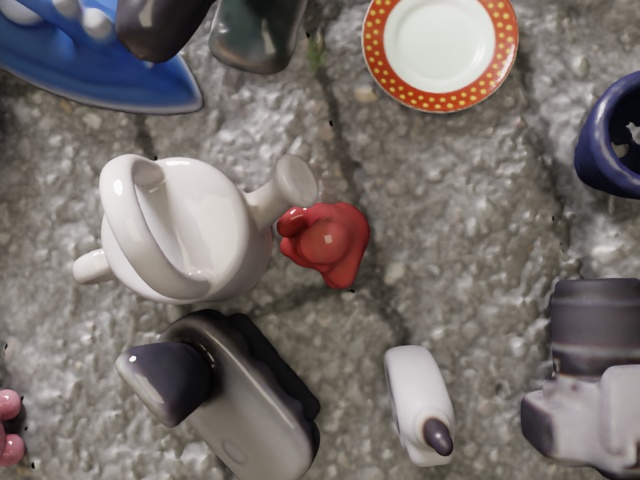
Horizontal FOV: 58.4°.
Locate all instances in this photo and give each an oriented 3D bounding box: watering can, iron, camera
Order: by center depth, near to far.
[{"bbox_3d":[-0.089,-0.010,0.394,0.173,0.194,0.101,-44,85,-1],"label":"watering can"},{"bbox_3d":[0.228,0.096,0.419,0.143,0.101,0.137,-2,86,3],"label":"camera"},{"bbox_3d":[-0.215,-0.185,0.439,0.258,0.141,0.119,29,88,4],"label":"iron"}]

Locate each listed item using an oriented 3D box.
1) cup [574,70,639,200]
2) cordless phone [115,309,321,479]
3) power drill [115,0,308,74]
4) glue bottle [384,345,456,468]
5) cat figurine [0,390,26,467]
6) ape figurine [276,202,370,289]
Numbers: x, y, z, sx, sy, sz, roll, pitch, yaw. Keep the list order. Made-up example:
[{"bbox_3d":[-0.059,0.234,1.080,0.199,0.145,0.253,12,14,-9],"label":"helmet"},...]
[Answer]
[{"bbox_3d":[0.247,-0.071,0.433,0.117,0.095,0.092,-3,86,3],"label":"cup"},{"bbox_3d":[-0.069,0.119,0.388,0.147,0.185,0.094,44,89,5],"label":"cordless phone"},{"bbox_3d":[-0.059,-0.199,0.399,0.075,0.208,0.230,14,87,4],"label":"power drill"},{"bbox_3d":[0.070,0.117,0.388,0.037,0.173,0.078,-9,85,2],"label":"glue bottle"},{"bbox_3d":[-0.285,0.154,0.429,0.127,0.118,0.067,-6,85,2],"label":"cat figurine"},{"bbox_3d":[0.004,0.002,0.440,0.076,0.092,0.078,-25,85,1],"label":"ape figurine"}]
